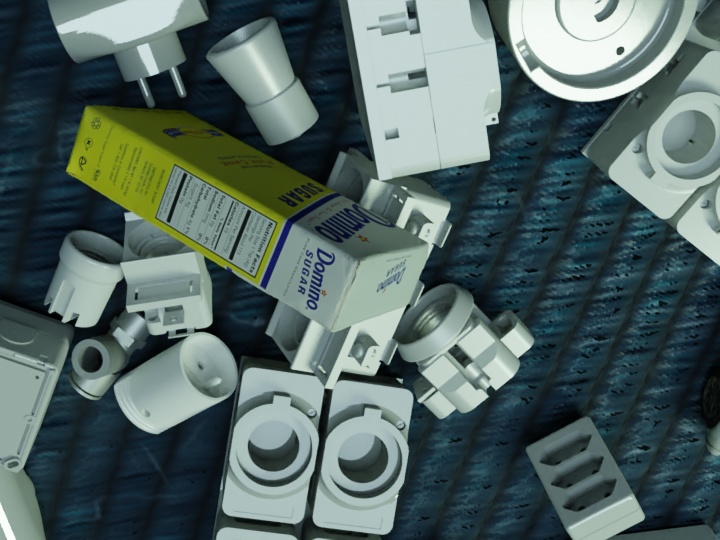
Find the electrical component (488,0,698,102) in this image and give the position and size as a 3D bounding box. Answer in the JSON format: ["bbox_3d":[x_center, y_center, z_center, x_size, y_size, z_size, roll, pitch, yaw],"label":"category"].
[{"bbox_3d":[0.123,-0.154,0.591,0.108,0.060,0.108,-6,120,-11],"label":"electrical component"}]

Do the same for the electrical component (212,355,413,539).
[{"bbox_3d":[-0.035,0.155,0.666,0.105,0.060,0.186,9,92,-8],"label":"electrical component"}]

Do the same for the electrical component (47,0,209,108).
[{"bbox_3d":[-0.121,-0.130,0.594,0.077,0.043,0.079,-18,110,2],"label":"electrical component"}]

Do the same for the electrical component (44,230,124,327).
[{"bbox_3d":[-0.164,0.006,0.642,0.040,0.040,0.046,24,111,-12],"label":"electrical component"}]

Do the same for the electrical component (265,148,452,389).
[{"bbox_3d":[0.000,0.000,0.638,0.063,0.078,0.121,13,109,-32],"label":"electrical component"}]

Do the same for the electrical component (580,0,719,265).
[{"bbox_3d":[0.235,-0.103,0.622,0.105,0.060,0.186,35,103,-15],"label":"electrical component"}]

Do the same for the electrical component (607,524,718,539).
[{"bbox_3d":[0.199,0.240,0.744,0.109,0.056,0.108,-6,110,-2],"label":"electrical component"}]

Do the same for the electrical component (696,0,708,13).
[{"bbox_3d":[0.202,-0.176,0.607,0.035,0.035,0.061,19,110,-11],"label":"electrical component"}]

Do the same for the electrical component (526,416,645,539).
[{"bbox_3d":[0.152,0.147,0.707,0.047,0.065,0.076,-29,138,6],"label":"electrical component"}]

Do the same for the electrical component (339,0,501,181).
[{"bbox_3d":[0.027,-0.112,0.555,0.062,0.150,0.089,-11,110,0],"label":"electrical component"}]

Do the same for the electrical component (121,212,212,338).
[{"bbox_3d":[-0.111,0.001,0.629,0.042,0.081,0.063,-7,133,-1],"label":"electrical component"}]

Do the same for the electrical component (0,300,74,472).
[{"bbox_3d":[-0.220,0.072,0.653,0.062,0.061,0.096,21,114,-12],"label":"electrical component"}]

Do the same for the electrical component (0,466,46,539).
[{"bbox_3d":[-0.251,0.158,0.686,0.079,0.044,0.077,-14,110,1],"label":"electrical component"}]

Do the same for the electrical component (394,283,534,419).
[{"bbox_3d":[0.058,0.046,0.664,0.078,0.058,0.057,-41,110,10],"label":"electrical component"}]

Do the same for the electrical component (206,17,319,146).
[{"bbox_3d":[-0.052,-0.104,0.611,0.044,0.044,0.065,-28,114,6],"label":"electrical component"}]

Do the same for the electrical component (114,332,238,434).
[{"bbox_3d":[-0.118,0.073,0.661,0.081,0.043,0.043,-30,112,36],"label":"electrical component"}]
